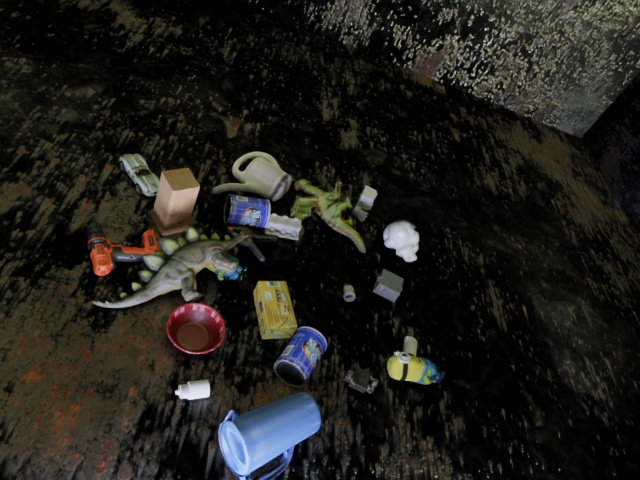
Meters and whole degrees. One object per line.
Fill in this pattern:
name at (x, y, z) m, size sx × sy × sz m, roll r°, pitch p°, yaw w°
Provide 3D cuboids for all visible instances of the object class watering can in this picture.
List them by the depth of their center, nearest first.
watering can at (-0.235, -0.216, 1.911) m, size 0.224 × 0.102 × 0.355 m, roll 30°, pitch 41°, yaw 2°

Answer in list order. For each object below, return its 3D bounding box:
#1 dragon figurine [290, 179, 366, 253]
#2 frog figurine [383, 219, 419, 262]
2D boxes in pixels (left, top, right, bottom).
dragon figurine at (0.006, -0.098, 1.953) m, size 0.243 × 0.119 × 0.420 m, roll -9°, pitch 50°, yaw -13°
frog figurine at (0.314, 0.007, 1.982) m, size 0.137 × 0.120 × 0.163 m, roll -7°, pitch 54°, yaw 9°
